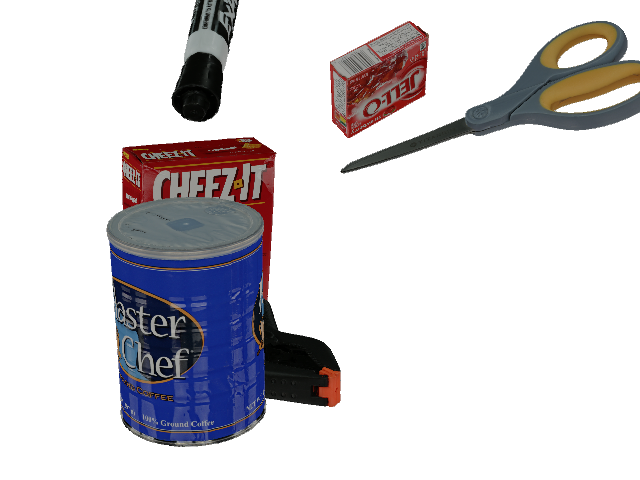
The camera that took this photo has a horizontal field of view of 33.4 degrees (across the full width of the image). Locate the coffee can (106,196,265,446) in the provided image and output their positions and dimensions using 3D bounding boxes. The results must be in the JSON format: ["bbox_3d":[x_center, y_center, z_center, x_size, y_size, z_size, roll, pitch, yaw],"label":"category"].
[{"bbox_3d":[-0.089,0.053,0.723,0.103,0.140,0.103,0,21,0],"label":"coffee can"}]

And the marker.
[{"bbox_3d":[-0.045,-0.093,0.449,0.020,0.121,0.020,2,-43,2],"label":"marker"}]

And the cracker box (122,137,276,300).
[{"bbox_3d":[-0.139,-0.002,1.218,0.163,0.214,0.072,-8,24,-29],"label":"cracker box"}]

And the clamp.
[{"bbox_3d":[-0.051,0.096,0.942,0.210,0.036,0.164,13,22,39],"label":"clamp"}]

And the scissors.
[{"bbox_3d":[0.112,-0.092,0.680,0.202,0.096,0.016,-8,-43,25],"label":"scissors"}]

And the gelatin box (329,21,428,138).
[{"bbox_3d":[0.052,-0.139,0.926,0.089,0.030,0.073,-30,-32,-18],"label":"gelatin box"}]
